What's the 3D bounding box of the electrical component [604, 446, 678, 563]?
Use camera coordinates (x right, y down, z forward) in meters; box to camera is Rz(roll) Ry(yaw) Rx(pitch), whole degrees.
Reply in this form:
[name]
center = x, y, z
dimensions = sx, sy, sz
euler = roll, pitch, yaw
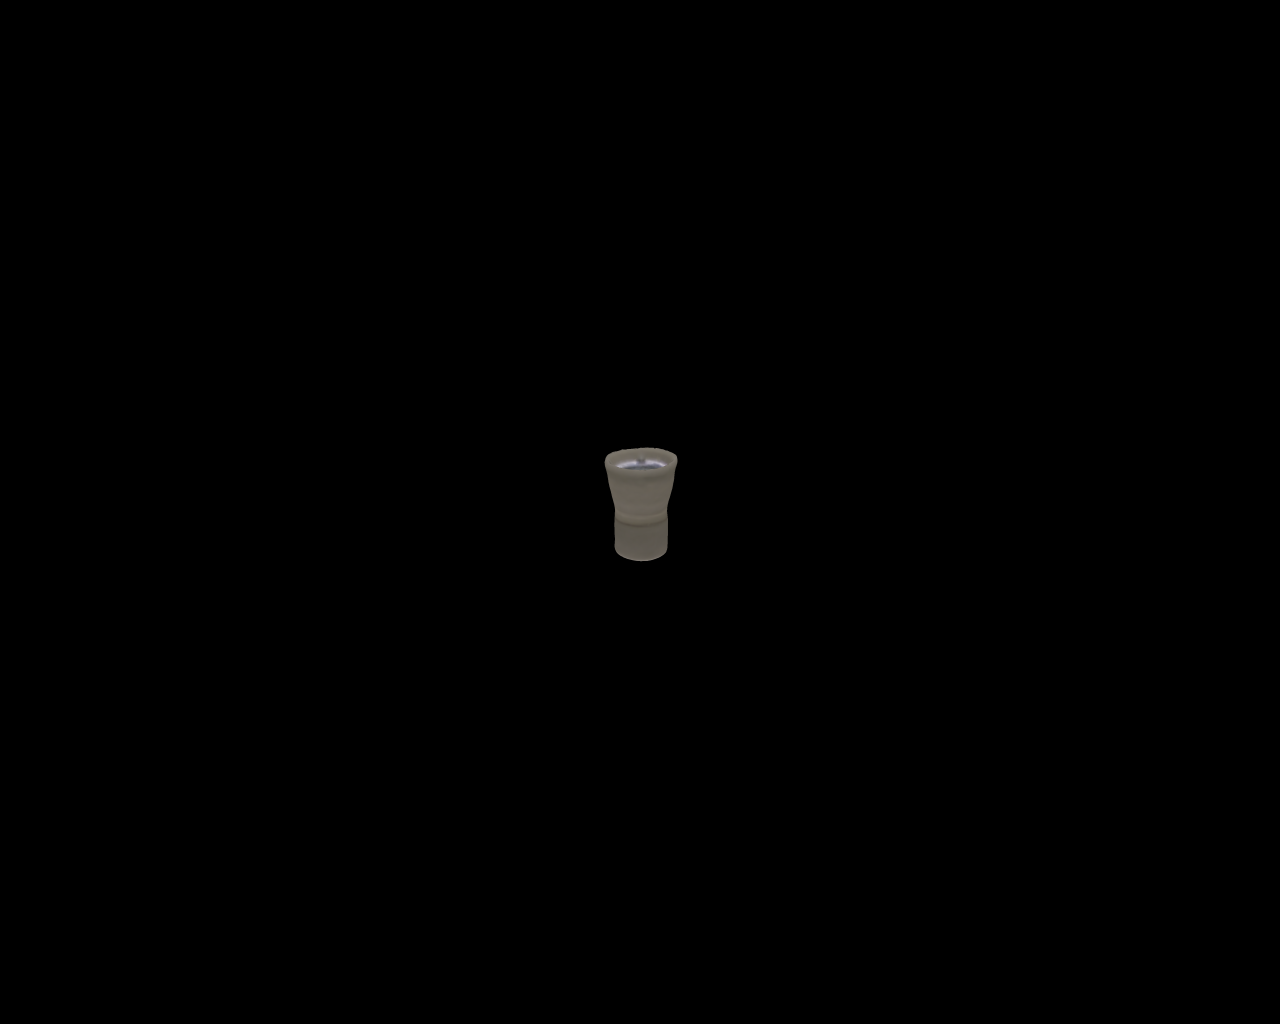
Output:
[electrical component]
center = 0.001, -0.003, 0.650
dimensions = 0.044, 0.065, 0.044
euler = 0, 22, 0
